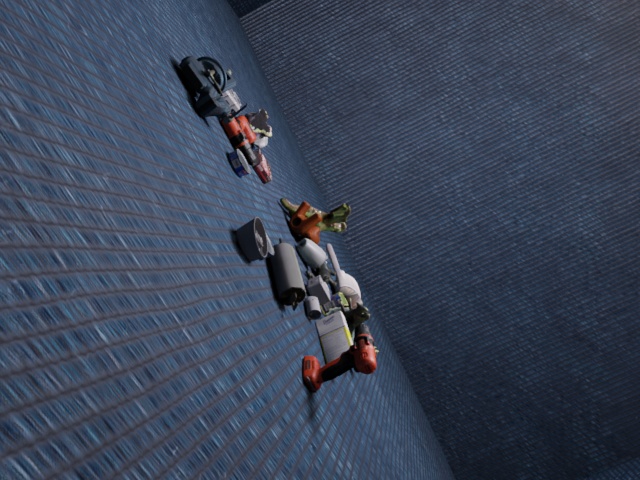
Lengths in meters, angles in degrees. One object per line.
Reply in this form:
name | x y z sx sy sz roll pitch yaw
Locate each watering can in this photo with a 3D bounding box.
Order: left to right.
watering can | 0.104 0.197 2.270 0.343 0.104 0.228 62 8 -18

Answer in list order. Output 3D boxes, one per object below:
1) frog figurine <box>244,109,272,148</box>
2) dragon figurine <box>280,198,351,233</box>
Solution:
frog figurine | -0.255 -0.415 1.994 0.138 0.124 0.157 56 -29 2
dragon figurine | 0.007 -0.108 2.143 0.403 0.242 0.124 54 17 -63
